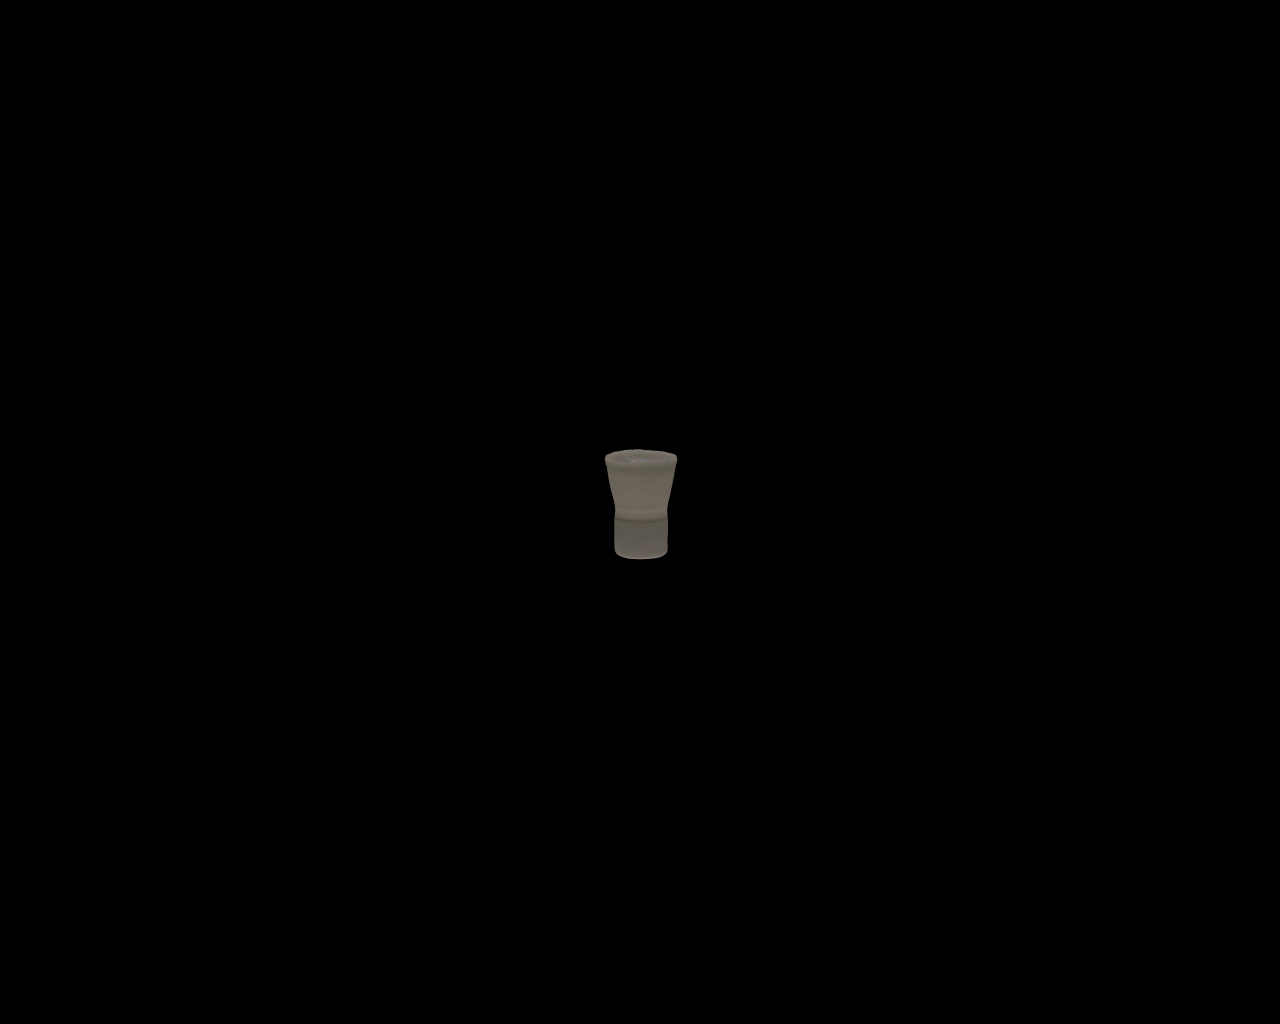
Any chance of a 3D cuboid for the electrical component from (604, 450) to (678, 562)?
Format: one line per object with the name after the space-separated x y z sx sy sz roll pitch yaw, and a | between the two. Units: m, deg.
0.001 -0.003 0.650 0.044 0.065 0.044 0 11 0 | electrical component
